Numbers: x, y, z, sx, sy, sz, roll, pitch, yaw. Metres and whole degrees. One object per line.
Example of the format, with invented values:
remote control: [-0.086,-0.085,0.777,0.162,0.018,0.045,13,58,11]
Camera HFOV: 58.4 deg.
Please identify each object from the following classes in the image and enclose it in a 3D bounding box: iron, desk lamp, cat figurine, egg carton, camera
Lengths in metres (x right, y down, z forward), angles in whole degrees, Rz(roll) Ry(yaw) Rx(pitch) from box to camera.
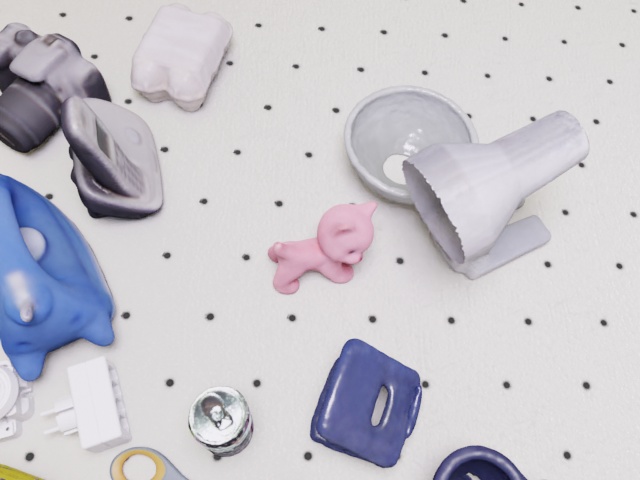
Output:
iron: [-0.313,0.005,0.594,0.119,0.141,0.258,-26,70,-16]
desk lamp: [0.183,-0.045,0.621,0.203,0.213,0.118,-24,69,-15]
cat figurine: [0.006,0.002,0.637,0.128,0.118,0.067,-13,66,-11]
egg carton: [-0.183,-0.246,0.764,0.107,0.069,0.150,15,65,2]
camera: [-0.358,-0.187,0.703,0.143,0.101,0.137,27,66,8]

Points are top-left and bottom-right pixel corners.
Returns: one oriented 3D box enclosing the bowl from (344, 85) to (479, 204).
bowl: [0.110,-0.108,0.722,0.167,0.075,0.167,2,65,-4]

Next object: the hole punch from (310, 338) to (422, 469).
hole punch: [0.051,0.165,0.579,0.101,0.091,0.109,19,65,4]

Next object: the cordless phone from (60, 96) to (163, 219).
cordless phone: [-0.239,-0.116,0.633,0.094,0.185,0.147,-14,67,-11]

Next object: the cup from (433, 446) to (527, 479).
cup: [0.154,0.247,0.548,0.118,0.095,0.091,-6,65,-8]
